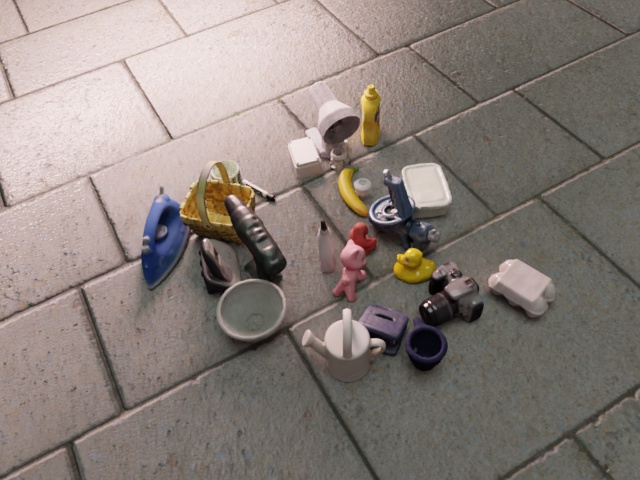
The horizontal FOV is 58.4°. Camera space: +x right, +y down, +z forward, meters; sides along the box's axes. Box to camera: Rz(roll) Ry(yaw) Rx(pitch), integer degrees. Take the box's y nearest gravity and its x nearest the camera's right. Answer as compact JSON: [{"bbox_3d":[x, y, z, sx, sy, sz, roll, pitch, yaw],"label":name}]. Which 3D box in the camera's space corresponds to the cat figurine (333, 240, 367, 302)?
[{"bbox_3d":[0.076,0.068,1.412,0.067,0.118,0.128,14,55,15],"label":"cat figurine"}]

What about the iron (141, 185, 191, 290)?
[{"bbox_3d":[-0.425,-0.013,1.500,0.118,0.141,0.258,2,52,6],"label":"iron"}]

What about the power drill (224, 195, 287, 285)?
[{"bbox_3d":[-0.157,0.021,1.410,0.076,0.209,0.229,-31,56,-18],"label":"power drill"}]

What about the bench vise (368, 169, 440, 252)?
[{"bbox_3d":[0.218,-0.079,1.450,0.207,0.220,0.121,18,56,17],"label":"bench vise"}]

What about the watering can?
[{"bbox_3d":[0.052,0.225,1.244,0.173,0.194,0.100,-17,53,-8],"label":"watering can"}]

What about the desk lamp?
[{"bbox_3d":[0.027,-0.342,1.673,0.118,0.214,0.202,-24,54,-13],"label":"desk lamp"}]

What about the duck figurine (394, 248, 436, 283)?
[{"bbox_3d":[0.237,0.056,1.429,0.104,0.086,0.077,2,52,6],"label":"duck figurine"}]

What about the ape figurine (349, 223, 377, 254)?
[{"bbox_3d":[0.106,-0.009,1.486,0.076,0.092,0.077,-30,56,-18],"label":"ape figurine"}]

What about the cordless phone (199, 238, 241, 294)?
[{"bbox_3d":[-0.259,0.036,1.421,0.094,0.185,0.147,-15,53,-7],"label":"cordless phone"}]

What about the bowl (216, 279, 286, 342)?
[{"bbox_3d":[-0.159,0.180,1.372,0.167,0.075,0.167,-2,52,3],"label":"bowl"}]

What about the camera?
[{"bbox_3d":[0.297,0.134,1.355,0.137,0.101,0.143,-25,54,-14],"label":"camera"}]

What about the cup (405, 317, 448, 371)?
[{"bbox_3d":[0.230,0.241,1.281,0.092,0.095,0.117,-13,52,-5],"label":"cup"}]

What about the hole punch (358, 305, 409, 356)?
[{"bbox_3d":[0.144,0.196,1.325,0.108,0.091,0.101,16,55,17],"label":"hole punch"}]

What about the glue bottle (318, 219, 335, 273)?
[{"bbox_3d":[0.013,0.005,1.431,0.037,0.173,0.078,-6,52,0],"label":"glue bottle"}]

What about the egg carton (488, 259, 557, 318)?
[{"bbox_3d":[0.486,0.115,1.374,0.150,0.069,0.107,34,62,26],"label":"egg carton"}]
